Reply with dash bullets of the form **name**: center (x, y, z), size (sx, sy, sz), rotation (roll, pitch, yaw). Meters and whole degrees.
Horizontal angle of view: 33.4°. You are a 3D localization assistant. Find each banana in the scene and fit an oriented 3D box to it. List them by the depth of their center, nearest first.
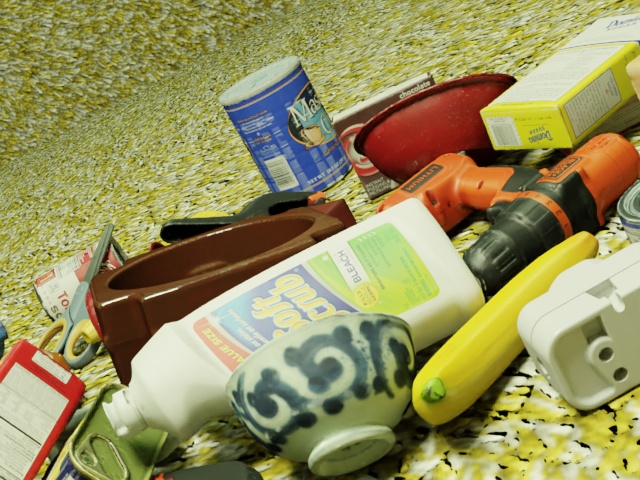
- **banana**: center (0.110, 0.060, 0.655), size (0.197, 0.037, 0.070), rotation (-38, -3, -41)

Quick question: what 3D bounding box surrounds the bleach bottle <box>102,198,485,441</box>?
- **bleach bottle**: center (-0.022, 0.069, 0.713), size (0.250, 0.103, 0.068), rotation (-27, -27, -9)

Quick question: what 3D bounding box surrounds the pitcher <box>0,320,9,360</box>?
- **pitcher**: center (-0.450, 0.156, 1.112), size (0.149, 0.145, 0.242), rotation (-52, 8, 32)

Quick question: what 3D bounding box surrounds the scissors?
- **scissors**: center (-0.241, 0.062, 1.130), size (0.096, 0.016, 0.201), rotation (2, 54, 39)

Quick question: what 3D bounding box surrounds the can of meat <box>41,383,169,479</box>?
- **can of meat**: center (-0.155, 0.161, 0.727), size (0.084, 0.057, 0.102), rotation (-51, 9, 22)

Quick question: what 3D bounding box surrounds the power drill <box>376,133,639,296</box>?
- **power drill**: center (0.130, -0.019, 0.828), size (0.184, 0.057, 0.188), rotation (-35, 21, -28)

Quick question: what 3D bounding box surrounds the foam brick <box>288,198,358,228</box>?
- **foam brick**: center (-0.006, 0.001, 0.981), size (0.078, 0.053, 0.051), rotation (-10, 26, 47)

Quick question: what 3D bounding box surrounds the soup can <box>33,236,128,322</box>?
- **soup can**: center (-0.265, 0.049, 1.214), size (0.102, 0.068, 0.068), rotation (-30, 18, -1)

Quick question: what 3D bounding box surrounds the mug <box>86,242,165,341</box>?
- **mug**: center (-0.167, 0.060, 0.988), size (0.081, 0.093, 0.117), rotation (-31, -11, 9)

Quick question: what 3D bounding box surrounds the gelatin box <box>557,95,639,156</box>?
- **gelatin box**: center (0.242, -0.111, 0.945), size (0.089, 0.030, 0.073), rotation (-28, 20, 3)

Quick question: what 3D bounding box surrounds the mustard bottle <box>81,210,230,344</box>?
- **mustard bottle**: center (-0.169, 0.043, 1.102), size (0.191, 0.058, 0.096), rotation (-41, 21, -32)

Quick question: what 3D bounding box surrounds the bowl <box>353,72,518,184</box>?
- **bowl**: center (0.114, -0.090, 0.974), size (0.162, 0.055, 0.162), rotation (-17, -14, -5)

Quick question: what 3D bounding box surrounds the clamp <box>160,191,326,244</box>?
- **clamp**: center (-0.068, -0.010, 1.048), size (0.120, 0.039, 0.171), rotation (36, 45, 21)

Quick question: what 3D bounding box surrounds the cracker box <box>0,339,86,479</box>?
- **cracker box**: center (-0.256, 0.190, 0.741), size (0.164, 0.072, 0.213), rotation (-49, 11, 22)

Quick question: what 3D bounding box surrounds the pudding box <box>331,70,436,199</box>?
- **pudding box**: center (0.079, -0.106, 1.079), size (0.113, 0.090, 0.039), rotation (-26, 17, 9)

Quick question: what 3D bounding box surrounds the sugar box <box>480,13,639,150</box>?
- **sugar box**: center (0.229, -0.138, 0.915), size (0.176, 0.048, 0.093), rotation (-35, 22, -27)

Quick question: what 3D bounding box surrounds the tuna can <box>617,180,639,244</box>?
- **tuna can**: center (0.241, -0.021, 0.700), size (0.086, 0.033, 0.086), rotation (-26, 18, 9)

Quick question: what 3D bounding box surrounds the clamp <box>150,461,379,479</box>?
- **clamp**: center (-0.052, 0.169, 0.623), size (0.164, 0.036, 0.210), rotation (-34, 16, -12)

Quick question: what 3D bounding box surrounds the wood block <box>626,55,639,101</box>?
- **wood block**: center (0.324, -0.109, 0.722), size (0.090, 0.090, 0.206), rotation (-37, 20, -18)

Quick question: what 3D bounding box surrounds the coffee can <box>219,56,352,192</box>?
- **coffee can**: center (-0.038, -0.124, 1.220), size (0.103, 0.140, 0.103), rotation (-26, 18, 9)
